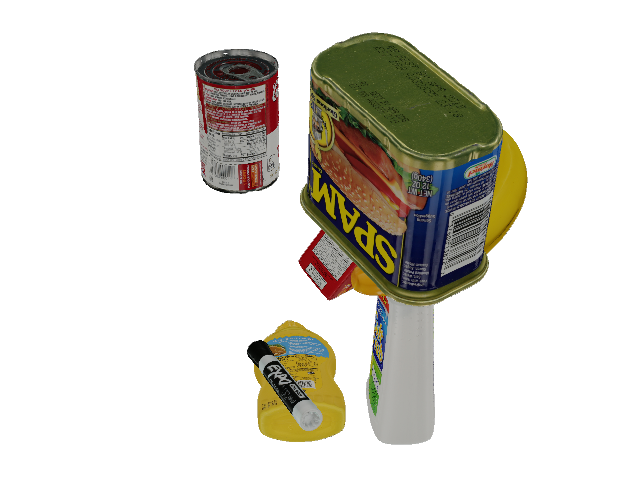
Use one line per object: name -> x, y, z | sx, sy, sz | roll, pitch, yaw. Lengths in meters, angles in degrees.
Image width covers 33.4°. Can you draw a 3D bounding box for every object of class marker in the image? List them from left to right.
marker -> -0.030, 0.110, 0.831 | 0.020, 0.020, 0.121 | 0, 21, -25

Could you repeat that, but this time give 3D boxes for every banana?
banana -> 0.094, -0.017, 0.728 | 0.070, 0.037, 0.197 | 25, 50, 17

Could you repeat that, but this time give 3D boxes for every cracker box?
cracker box -> 0.088, -0.040, 1.242 | 0.163, 0.072, 0.214 | -22, -24, -48

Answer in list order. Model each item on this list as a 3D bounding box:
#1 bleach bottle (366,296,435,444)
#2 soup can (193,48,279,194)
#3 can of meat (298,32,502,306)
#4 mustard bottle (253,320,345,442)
bleach bottle -> 0.081, 0.077, 1.028 | 0.068, 0.251, 0.102 | -2, 36, -2
soup can -> -0.068, -0.098, 0.880 | 0.068, 0.102, 0.068 | 0, 32, 0
can of meat -> 0.035, -0.035, 0.491 | 0.057, 0.084, 0.102 | -23, 49, -25
mustard bottle -> -0.029, 0.151, 1.233 | 0.096, 0.058, 0.191 | -3, 30, -5
